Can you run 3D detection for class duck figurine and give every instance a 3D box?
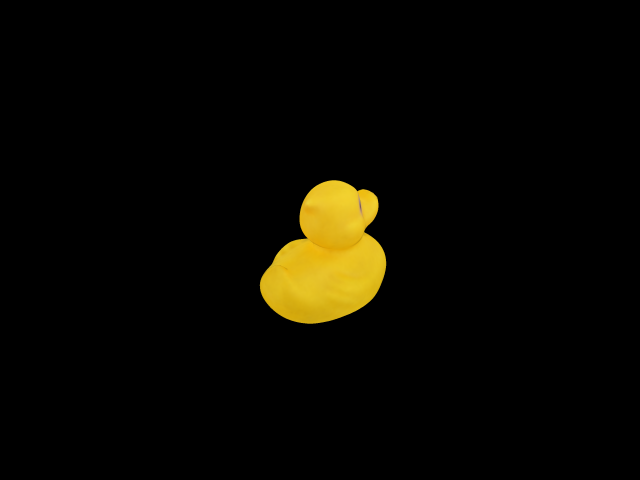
[{"bbox_3d":[0.004,0.001,0.400,0.105,0.086,0.077,-29,46,-33],"label":"duck figurine"}]
